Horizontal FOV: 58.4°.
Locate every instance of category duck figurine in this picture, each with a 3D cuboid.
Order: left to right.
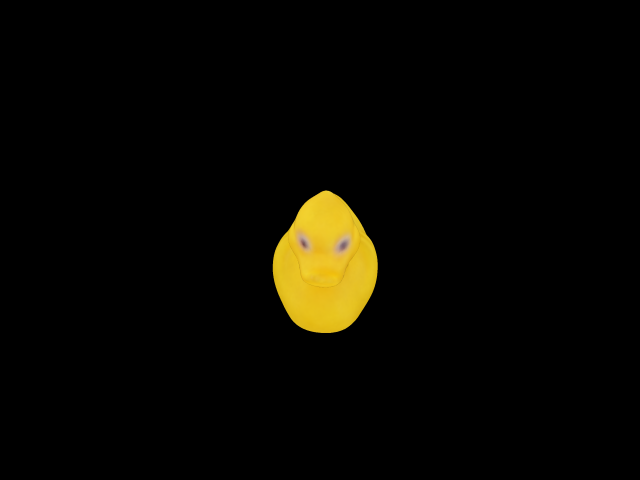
[{"bbox_3d":[0.004,0.001,0.400,0.077,0.086,0.104,3,54,3],"label":"duck figurine"}]
